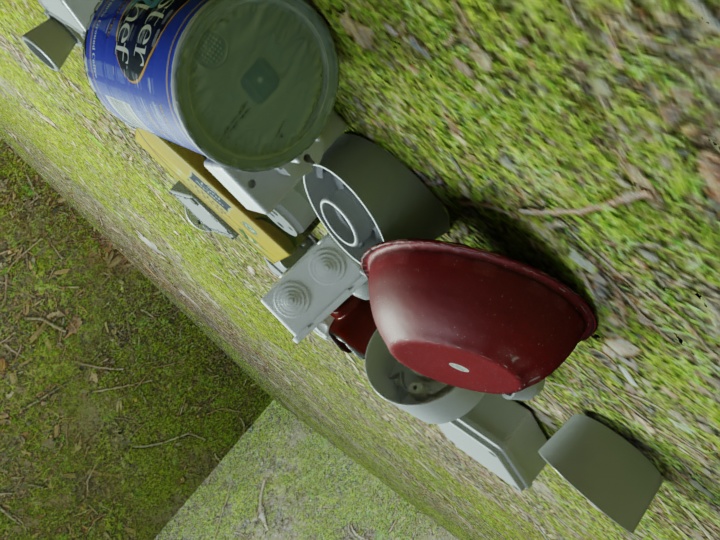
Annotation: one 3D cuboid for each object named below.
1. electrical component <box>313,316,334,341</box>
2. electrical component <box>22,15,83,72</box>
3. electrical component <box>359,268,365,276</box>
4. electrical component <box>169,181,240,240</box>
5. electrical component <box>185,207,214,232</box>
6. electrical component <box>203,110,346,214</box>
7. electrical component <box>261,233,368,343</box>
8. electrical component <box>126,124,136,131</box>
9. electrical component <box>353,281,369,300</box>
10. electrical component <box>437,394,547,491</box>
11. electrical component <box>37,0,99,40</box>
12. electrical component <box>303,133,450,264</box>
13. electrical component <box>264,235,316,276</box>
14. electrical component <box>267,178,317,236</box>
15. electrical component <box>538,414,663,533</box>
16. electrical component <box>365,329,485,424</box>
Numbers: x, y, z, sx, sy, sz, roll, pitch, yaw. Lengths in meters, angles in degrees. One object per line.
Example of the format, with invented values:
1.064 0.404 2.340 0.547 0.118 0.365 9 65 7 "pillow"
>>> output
-0.029 0.041 1.151 0.043 0.062 0.043 40 169 9 "electrical component"
-0.280 -0.220 1.002 0.045 0.055 0.045 39 168 9 "electrical component"
0.034 0.013 0.833 0.077 0.065 0.047 37 167 23 "electrical component"
-0.136 -0.075 1.066 0.061 0.061 0.096 46 168 -25 "electrical component"
-0.173 -0.071 1.223 0.055 0.055 0.047 43 172 -10 "electrical component"
-0.049 -0.081 0.702 0.047 0.083 0.076 46 167 -25 "electrical component"
-0.031 0.005 0.901 0.048 0.100 0.099 46 -166 -4 "electrical component"
-0.210 -0.161 1.017 0.040 0.046 0.040 39 168 9 "electrical component"
0.000 0.000 0.974 0.035 0.035 0.061 34 164 31 "electrical component"
0.131 0.159 1.091 0.109 0.056 0.108 32 166 37 "electrical component"
-0.202 -0.212 0.762 0.062 0.061 0.096 34 167 30 "electrical component"
0.009 -0.049 0.747 0.099 0.064 0.099 45 159 22 "electrical component"
-0.058 -0.004 1.122 0.079 0.043 0.077 42 169 -7 "electrical component"
-0.047 -0.060 0.846 0.045 0.055 0.045 39 168 9 "electrical component"
0.197 0.167 0.887 0.099 0.064 0.099 39 168 9 "electrical component"
0.062 0.079 0.917 0.064 0.099 0.099 42 170 -37 "electrical component"
